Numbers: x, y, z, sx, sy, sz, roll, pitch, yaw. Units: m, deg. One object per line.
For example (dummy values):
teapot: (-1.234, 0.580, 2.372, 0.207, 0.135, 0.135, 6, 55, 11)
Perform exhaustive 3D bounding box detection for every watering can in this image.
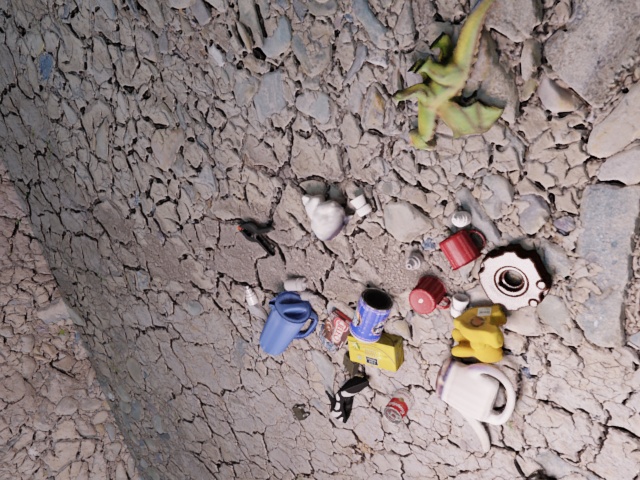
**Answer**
watering can: (0.440, 0.474, 1.506, 0.226, 0.106, 0.339, 23, 130, 26)

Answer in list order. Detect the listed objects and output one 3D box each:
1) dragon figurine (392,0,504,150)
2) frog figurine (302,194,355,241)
dragon figurine: (0.335, -0.362, 1.233, 0.242, 0.125, 0.403, 42, 133, -9)
frog figurine: (0.005, -0.079, 1.565, 0.159, 0.125, 0.135, 39, 148, 1)
